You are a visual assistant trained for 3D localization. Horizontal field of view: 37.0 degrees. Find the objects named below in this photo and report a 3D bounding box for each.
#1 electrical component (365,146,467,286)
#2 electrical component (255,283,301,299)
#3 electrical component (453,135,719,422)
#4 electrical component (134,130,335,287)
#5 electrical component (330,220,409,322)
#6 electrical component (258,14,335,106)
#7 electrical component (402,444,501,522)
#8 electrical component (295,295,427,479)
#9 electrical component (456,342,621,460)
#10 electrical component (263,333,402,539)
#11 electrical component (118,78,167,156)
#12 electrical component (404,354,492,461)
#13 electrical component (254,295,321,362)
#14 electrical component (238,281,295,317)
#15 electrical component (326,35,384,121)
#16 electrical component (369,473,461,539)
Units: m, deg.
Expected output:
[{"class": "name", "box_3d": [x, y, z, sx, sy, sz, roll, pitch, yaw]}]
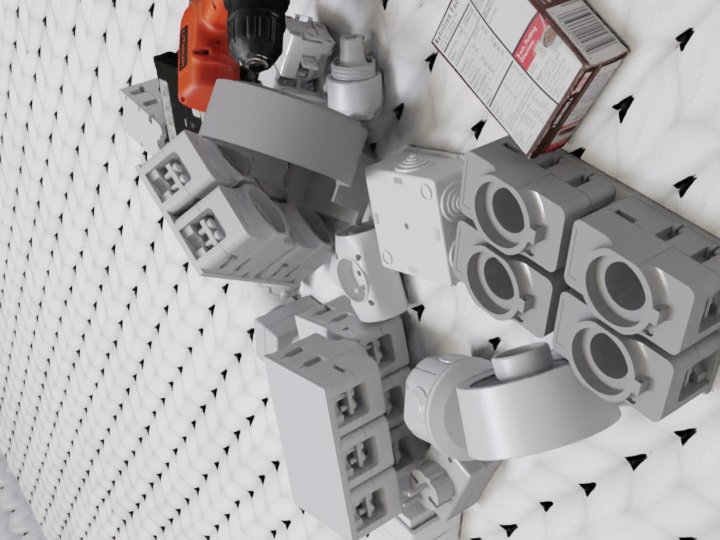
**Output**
[{"class": "electrical component", "box_3d": [0.052, -0.040, 0.808, 0.100, 0.048, 0.099, 18, 125, 52]}, {"class": "electrical component", "box_3d": [-0.072, -0.006, 1.029, 0.048, 0.048, 0.062, 52, 139, 23]}, {"class": "electrical component", "box_3d": [0.141, 0.000, 0.687, 0.186, 0.060, 0.105, 38, 140, 38]}, {"class": "electrical component", "box_3d": [-0.095, -0.050, 0.913, 0.060, 0.186, 0.105, -37, 75, 15]}, {"class": "electrical component", "box_3d": [0.000, 0.000, 0.920, 0.079, 0.044, 0.077, 5, 115, 56]}, {"class": "electrical component", "box_3d": [-0.050, -0.167, 0.863, 0.081, 0.042, 0.063, -115, 40, -51]}, {"class": "electrical component", "box_3d": [0.067, 0.177, 0.908, 0.047, 0.076, 0.083, 50, 146, 25]}, {"class": "electrical component", "box_3d": [0.005, 0.106, 0.968, 0.089, 0.062, 0.150, 18, 125, 51]}, {"class": "electrical component", "box_3d": [0.118, 0.084, 0.739, 0.108, 0.108, 0.060, -14, 93, 59]}, {"class": "electrical component", "box_3d": [-0.019, 0.137, 0.902, 0.089, 0.062, 0.150, 21, 128, 49]}, {"class": "electrical component", "box_3d": [-0.203, -0.156, 1.113, 0.089, 0.056, 0.050, 41, 141, 36]}, {"class": "electrical component", "box_3d": [0.077, 0.105, 0.842, 0.051, 0.080, 0.080, 13, 121, 60]}, {"class": "electrical component", "box_3d": [-0.053, 0.071, 1.029, 0.077, 0.066, 0.047, 35, 138, 40]}, {"class": "electrical component", "box_3d": [-0.097, 0.022, 1.089, 0.065, 0.044, 0.044, 55, 148, 26]}, {"class": "electrical component", "box_3d": [-0.005, -0.148, 0.826, 0.043, 0.043, 0.062, 28, 131, 46]}, {"class": "electrical component", "box_3d": [0.040, 0.217, 0.991, 0.096, 0.062, 0.061, 37, 139, 39]}]
